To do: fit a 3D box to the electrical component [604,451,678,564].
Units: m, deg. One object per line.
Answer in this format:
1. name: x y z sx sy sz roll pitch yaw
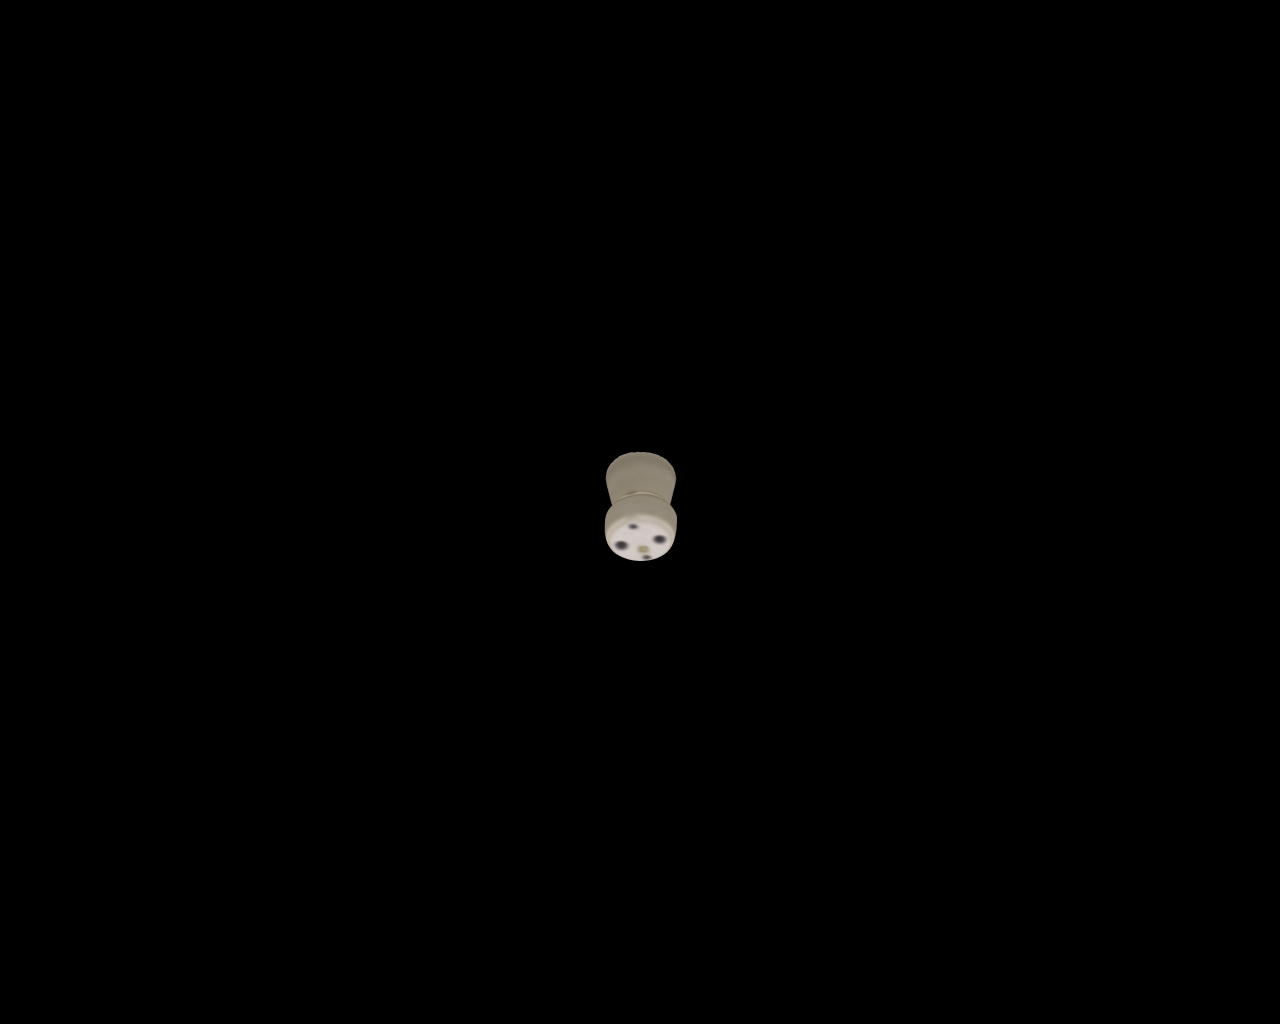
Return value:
1. electrical component: 0.001 -0.003 0.650 0.045 0.055 0.044 0 -42 0
